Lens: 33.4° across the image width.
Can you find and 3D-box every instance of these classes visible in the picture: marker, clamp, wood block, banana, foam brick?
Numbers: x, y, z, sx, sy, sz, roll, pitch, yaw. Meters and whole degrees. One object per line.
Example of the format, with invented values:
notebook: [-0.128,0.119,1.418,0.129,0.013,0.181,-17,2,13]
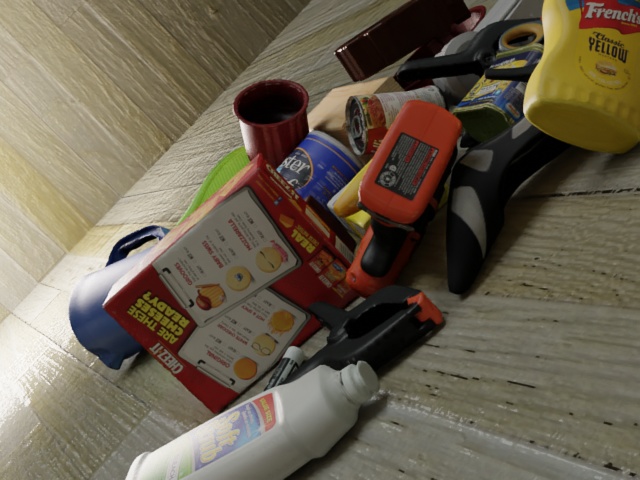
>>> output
marker: [-0.047,0.148,0.987,0.020,0.020,0.121,-28,23,46]
clamp: [0.183,-0.176,1.149,0.171,0.120,0.039,-29,-14,-4]
wood block: [0.051,-0.137,1.340,0.090,0.090,0.206,-46,16,-9]
clamp: [0.019,0.095,0.919,0.210,0.036,0.164,-24,26,51]
banana: [0.079,-0.085,1.078,0.070,0.037,0.197,-41,6,42]
foam brick: [-0.008,0.001,1.157,0.051,0.078,0.053,-37,15,29]

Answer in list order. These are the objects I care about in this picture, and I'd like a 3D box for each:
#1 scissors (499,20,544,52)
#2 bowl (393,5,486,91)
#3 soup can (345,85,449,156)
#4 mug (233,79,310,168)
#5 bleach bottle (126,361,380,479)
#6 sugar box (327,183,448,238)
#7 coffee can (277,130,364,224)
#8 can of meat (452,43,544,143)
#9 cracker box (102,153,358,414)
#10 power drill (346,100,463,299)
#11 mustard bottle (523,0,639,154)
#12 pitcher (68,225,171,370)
scissors: [0.256,-0.239,1.138,0.096,0.016,0.201,9,44,24]
bowl: [0.161,-0.221,1.343,0.162,0.055,0.162,-41,16,14]
soup can: [0.087,-0.136,1.204,0.102,0.068,0.069,-10,8,-15]
mug: [-0.050,-0.145,1.315,0.093,0.081,0.117,14,49,22]
bleach bottle: [-0.056,0.168,0.878,0.251,0.068,0.102,-36,19,22]
sugar box: [0.069,-0.043,1.134,0.093,0.048,0.176,-42,17,-4]
coffee can: [-0.019,-0.044,1.256,0.140,0.102,0.103,-48,16,-14]
can of meat: [0.190,-0.143,1.069,0.084,0.057,0.102,-49,16,-12]
cracker box: [-0.083,0.044,1.074,0.214,0.164,0.072,-41,14,13]
power drill: [0.081,-0.048,0.943,0.187,0.057,0.184,85,-150,-70]
mustard bottle: [0.226,-0.169,0.866,0.058,0.096,0.191,120,167,-64]
pitcher: [-0.225,0.063,1.444,0.243,0.149,0.144,-25,11,43]
